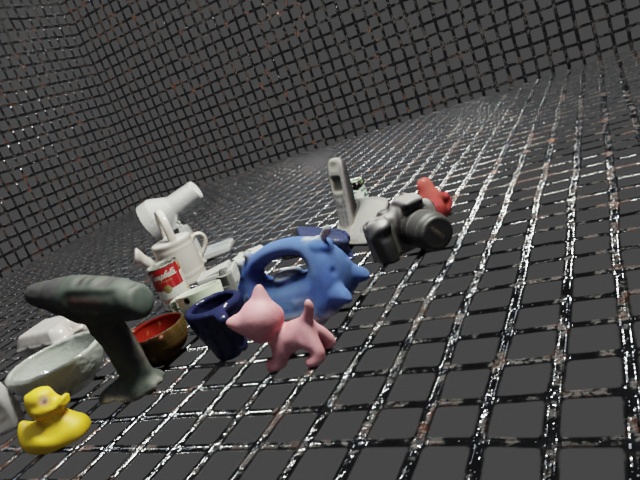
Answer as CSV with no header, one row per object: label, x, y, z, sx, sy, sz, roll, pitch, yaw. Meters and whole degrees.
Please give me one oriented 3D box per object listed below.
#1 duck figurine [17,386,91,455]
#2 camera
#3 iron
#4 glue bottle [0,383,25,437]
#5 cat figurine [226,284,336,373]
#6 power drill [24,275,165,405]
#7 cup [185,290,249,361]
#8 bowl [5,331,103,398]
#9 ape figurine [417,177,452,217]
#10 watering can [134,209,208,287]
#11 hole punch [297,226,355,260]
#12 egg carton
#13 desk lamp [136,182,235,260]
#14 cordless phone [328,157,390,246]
duck figurine,-0.394,0.253,0.823,0.104,0.086,0.077,-18,15,12
camera,0.161,-0.024,1.019,0.143,0.101,0.136,-24,15,-12
iron,-0.059,0.061,0.936,0.257,0.141,0.119,-12,17,30
glue bottle,-0.549,0.237,0.916,0.078,0.173,0.037,-23,15,-7
cat figurine,-0.057,0.116,0.788,0.127,0.118,0.067,-14,16,23
power drill,-0.336,0.145,0.883,0.229,0.208,0.076,-13,17,27
cup,-0.144,0.138,0.872,0.092,0.095,0.117,-26,16,-18
bowl,-0.445,0.230,0.993,0.167,0.075,0.167,-19,15,6
ape figurine,0.224,-0.085,1.165,0.077,0.092,0.076,-16,16,19
watering can,-0.363,0.020,1.391,0.100,0.194,0.173,-4,23,48
hole punch,0.010,0.004,1.142,0.101,0.091,0.108,-21,15,-1
egg carton,-0.576,0.212,1.245,0.150,0.069,0.107,-15,16,22
desk lamp,-0.370,-0.040,1.574,0.203,0.214,0.118,-21,15,2
cordless phone,0.075,-0.081,1.172,0.094,0.185,0.147,-30,18,-31
